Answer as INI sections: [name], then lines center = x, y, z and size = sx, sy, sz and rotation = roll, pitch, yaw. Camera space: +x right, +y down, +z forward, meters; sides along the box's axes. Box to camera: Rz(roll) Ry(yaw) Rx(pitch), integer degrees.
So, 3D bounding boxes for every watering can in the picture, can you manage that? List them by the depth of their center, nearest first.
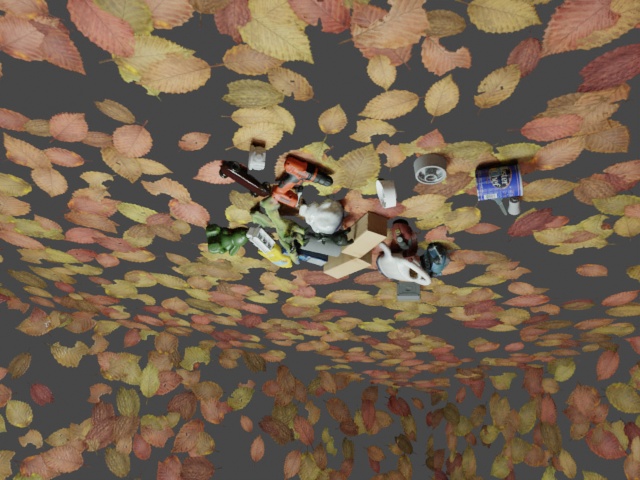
[watering can]
center = 0.317, 0.093, 2.159
size = 0.344, 0.105, 0.224
rotation = 36, -18, -26

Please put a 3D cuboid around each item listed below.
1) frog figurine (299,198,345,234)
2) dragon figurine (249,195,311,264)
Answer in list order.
[frog figurine]
center = 0.006, -0.096, 1.915
size = 0.159, 0.135, 0.125
rotation = 25, 21, -16
[dragon figurine]
center = -0.168, -0.045, 2.014
size = 0.244, 0.124, 0.401
rotation = 35, -26, 13
